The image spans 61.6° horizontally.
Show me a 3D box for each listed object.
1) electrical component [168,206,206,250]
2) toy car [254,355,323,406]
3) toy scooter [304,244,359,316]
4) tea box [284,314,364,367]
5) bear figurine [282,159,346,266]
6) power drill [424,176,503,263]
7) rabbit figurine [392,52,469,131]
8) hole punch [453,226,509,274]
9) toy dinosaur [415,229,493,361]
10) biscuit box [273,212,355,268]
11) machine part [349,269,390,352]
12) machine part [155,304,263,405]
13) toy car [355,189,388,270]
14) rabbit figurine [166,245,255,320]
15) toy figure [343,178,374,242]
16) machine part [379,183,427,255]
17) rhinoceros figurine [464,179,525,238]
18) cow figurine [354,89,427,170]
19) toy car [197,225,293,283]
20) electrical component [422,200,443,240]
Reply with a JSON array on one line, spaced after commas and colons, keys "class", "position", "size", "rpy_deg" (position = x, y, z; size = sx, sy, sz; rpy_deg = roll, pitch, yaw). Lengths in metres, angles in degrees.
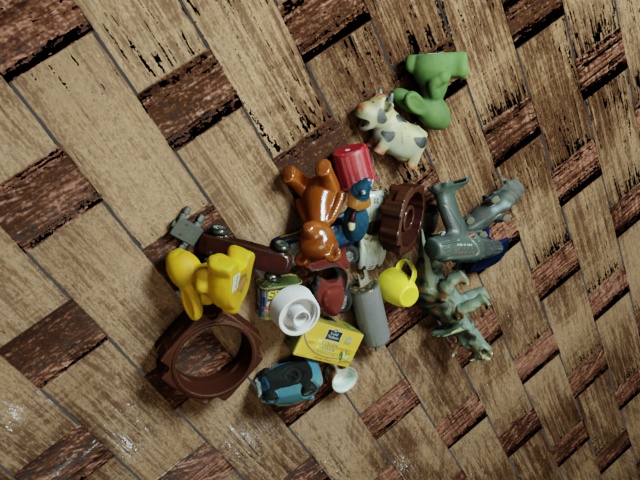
[{"class": "electrical component", "position": [-0.280, -0.020, 1.110], "size": [0.063, 0.021, 0.094], "rpy_deg": [31, 94, -31]}, {"class": "toy car", "position": [-0.072, 0.355, 1.303], "size": [0.162, 0.109, 0.102], "rpy_deg": [-18, 133, -10]}, {"class": "toy scooter", "position": [0.015, 0.092, 1.264], "size": [0.135, 0.075, 0.183], "rpy_deg": [3, 103, -27]}, {"class": "tea box", "position": [0.010, 0.241, 1.318], "size": [0.169, 0.068, 0.098], "rpy_deg": [19, 100, -29]}, {"class": "bear figurine", "position": [-0.015, -0.052, 1.136], "size": [0.131, 0.120, 0.196], "rpy_deg": [48, 44, -51]}, {"class": "power drill", "position": [0.342, -0.046, 1.301], "size": [0.232, 0.086, 0.207], "rpy_deg": [-12, 96, -30]}, {"class": "rabbit figurine", "position": [0.250, -0.327, 1.200], "size": [0.159, 0.121, 0.170], "rpy_deg": [-10, 110, -15]}, {"class": "hole punch", "position": [0.437, 0.035, 1.442], "size": [0.142, 0.092, 0.115], "rpy_deg": [-18, 119, -23]}, {"class": "toy dinosaur", "position": [0.316, 0.147, 1.406], "size": [0.192, 0.131, 0.404], "rpy_deg": [-39, 109, 17]}, {"class": "biscuit box", "position": [-0.003, -0.004, 1.227], "size": [0.203, 0.063, 0.059], "rpy_deg": [-21, 115, -18]}, {"class": "machine part", "position": [0.124, 0.181, 1.345], "size": [0.079, 0.079, 0.242], "rpy_deg": [-23, 118, -17]}, {"class": "machine part", "position": [-0.242, 0.247, 1.188], "size": [0.201, 0.087, 0.201], "rpy_deg": [-48, 122, -4]}, {"class": "toy car", "position": [0.123, -0.021, 1.285], "size": [0.073, 0.056, 0.201], "rpy_deg": [-7, 111, -24]}, {"class": "rabbit figurine", "position": [-0.233, 0.075, 1.093], "size": [0.173, 0.122, 0.162], "rpy_deg": [17, 119, 10]}, {"class": "toy figure", "position": [0.081, -0.068, 1.159], "size": [0.058, 0.064, 0.154], "rpy_deg": [3, 125, -4]}, {"class": "machine part", "position": [0.195, -0.052, 1.268], "size": [0.179, 0.056, 0.179], "rpy_deg": [-33, 130, -51]}, {"class": "rhinoceros figurine", "position": [0.451, -0.081, 1.396], "size": [0.190, 0.112, 0.073], "rpy_deg": [-42, 93, 8]}, {"class": "cow figurine", "position": [0.160, -0.251, 1.206], "size": [0.195, 0.086, 0.127], "rpy_deg": [22, 104, -28]}, {"class": "toy car", "position": [-0.158, 0.028, 1.146], "size": [0.202, 0.053, 0.089], "rpy_deg": [14, 109, -3]}, {"class": "electrical component", "position": [0.277, -0.048, 1.357], "size": [0.078, 0.045, 0.102], "rpy_deg": [11, 103, -30]}]
